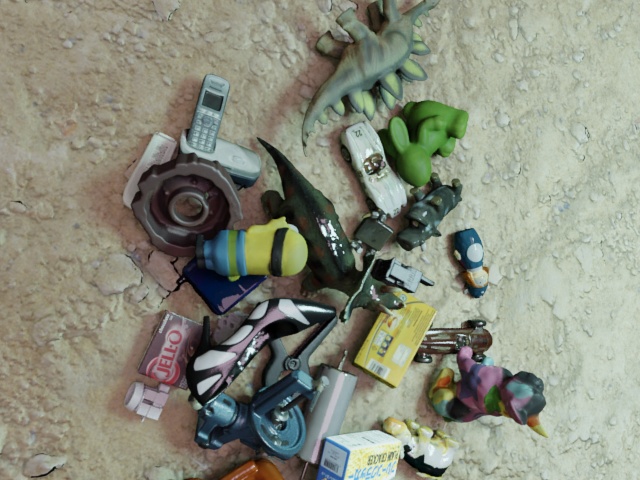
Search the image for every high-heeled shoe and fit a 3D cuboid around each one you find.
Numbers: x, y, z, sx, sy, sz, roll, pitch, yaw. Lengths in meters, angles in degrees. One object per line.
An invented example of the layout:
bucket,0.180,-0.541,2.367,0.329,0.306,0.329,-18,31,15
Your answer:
high-heeled shoe,-0.088,0.176,0.854,0.249,0.086,0.145,-6,64,-5

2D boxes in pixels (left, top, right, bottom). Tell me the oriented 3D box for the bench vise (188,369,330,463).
bench vise,-0.091,0.275,0.888,0.223,0.129,0.240,43,117,-14

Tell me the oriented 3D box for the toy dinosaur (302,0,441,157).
toy dinosaur,0.094,-0.343,1.035,0.471,0.105,0.198,-42,95,-20

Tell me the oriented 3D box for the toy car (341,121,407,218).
toy car,0.107,-0.136,1.067,0.073,0.056,0.201,-31,98,-21

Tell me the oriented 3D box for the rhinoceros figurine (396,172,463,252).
rhinoceros figurine,0.219,-0.055,1.091,0.190,0.073,0.111,-45,141,-31

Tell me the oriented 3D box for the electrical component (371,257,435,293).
electrical component,0.167,0.079,1.071,0.119,0.075,0.048,30,75,-20

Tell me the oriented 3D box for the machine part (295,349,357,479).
machine part,0.008,0.319,0.990,0.079,0.079,0.243,23,78,-19

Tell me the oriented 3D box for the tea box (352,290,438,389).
tea box,0.144,0.189,1.039,0.098,0.068,0.169,31,74,10

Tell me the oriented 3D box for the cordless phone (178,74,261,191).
cordless phone,-0.166,-0.190,0.950,0.146,0.089,0.184,16,77,-20

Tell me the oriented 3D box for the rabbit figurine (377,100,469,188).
rabbit figurine,0.199,-0.192,1.068,0.159,0.121,0.170,27,70,-8

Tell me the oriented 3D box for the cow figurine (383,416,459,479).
cow figurine,0.187,0.411,1.064,0.167,0.068,0.098,24,84,-18

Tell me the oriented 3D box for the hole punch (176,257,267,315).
hole punch,-0.165,0.061,0.932,0.142,0.092,0.115,-40,98,-15

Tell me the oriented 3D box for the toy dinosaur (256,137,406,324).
toy dinosaur,-0.001,-0.010,0.945,0.131,0.192,0.404,-36,101,-22

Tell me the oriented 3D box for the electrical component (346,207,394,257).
electrical component,0.098,-0.013,1.046,0.078,0.045,0.102,39,105,-11

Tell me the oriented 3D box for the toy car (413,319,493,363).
toy car,0.274,0.210,1.117,0.202,0.053,0.089,4,89,-23

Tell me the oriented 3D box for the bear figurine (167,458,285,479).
bear figurine,-0.157,0.438,0.891,0.196,0.132,0.120,-7,117,-28

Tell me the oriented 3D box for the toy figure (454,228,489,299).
toy figure,0.325,0.053,1.146,0.064,0.058,0.154,-14,95,17

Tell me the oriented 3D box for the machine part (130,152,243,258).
machine part,-0.217,-0.058,0.888,0.179,0.056,0.179,-5,123,-8

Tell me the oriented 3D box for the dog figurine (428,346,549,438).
dog figurine,0.325,0.308,1.019,0.108,0.219,0.191,34,96,-25

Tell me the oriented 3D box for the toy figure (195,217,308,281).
toy figure,-0.111,0.023,0.871,0.180,0.082,0.089,-4,60,-6
